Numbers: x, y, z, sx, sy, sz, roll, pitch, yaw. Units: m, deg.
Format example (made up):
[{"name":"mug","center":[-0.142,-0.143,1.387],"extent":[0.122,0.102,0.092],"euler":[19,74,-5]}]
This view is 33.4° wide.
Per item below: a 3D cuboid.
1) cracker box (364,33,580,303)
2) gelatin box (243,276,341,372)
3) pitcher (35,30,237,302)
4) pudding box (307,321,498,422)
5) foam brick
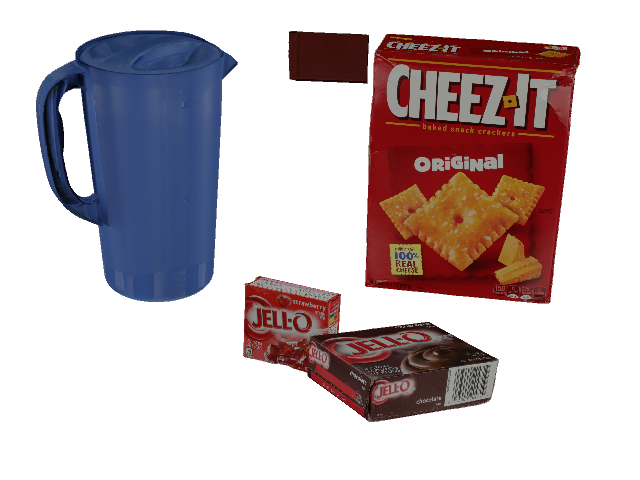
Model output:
[{"name":"cracker box","center":[0.125,-0.058,0.905],"extent":[0.164,0.214,0.072],"euler":[6,24,11]},{"name":"gelatin box","center":[-0.027,0.078,0.977],"extent":[0.089,0.073,0.030],"euler":[11,19,25]},{"name":"pitcher","center":[-0.165,-0.066,1.002],"extent":[0.149,0.243,0.144],"euler":[9,27,12]},{"name":"pudding box","center":[0.059,0.095,0.790],"extent":[0.113,0.039,0.090],"euler":[-2,16,-30]},{"name":"foam brick","center":[0.008,-0.193,1.124],"extent":[0.078,0.051,0.053],"euler":[1,11,-11]}]
